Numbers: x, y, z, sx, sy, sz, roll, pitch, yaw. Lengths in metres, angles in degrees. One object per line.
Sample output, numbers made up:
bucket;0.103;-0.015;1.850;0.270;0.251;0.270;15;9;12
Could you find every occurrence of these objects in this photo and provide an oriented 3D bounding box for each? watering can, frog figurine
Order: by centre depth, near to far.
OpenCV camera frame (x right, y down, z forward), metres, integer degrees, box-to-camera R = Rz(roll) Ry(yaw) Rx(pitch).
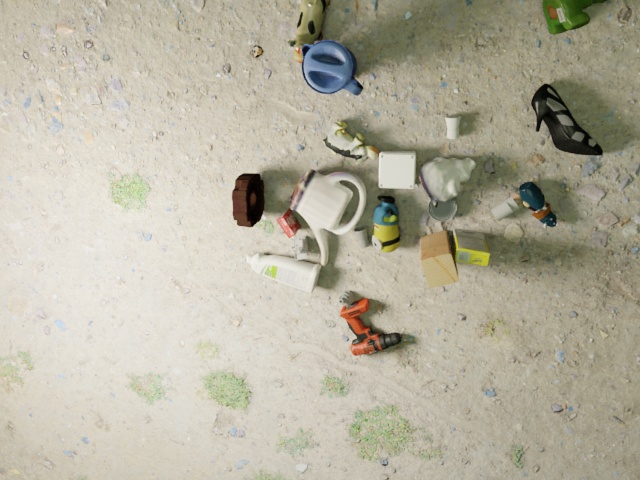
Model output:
frog figurine;0.378;-0.188;1.503;0.158;0.141;0.121;-28;137;21
watering can;0.005;-0.082;1.627;0.224;0.106;0.341;29;120;1
